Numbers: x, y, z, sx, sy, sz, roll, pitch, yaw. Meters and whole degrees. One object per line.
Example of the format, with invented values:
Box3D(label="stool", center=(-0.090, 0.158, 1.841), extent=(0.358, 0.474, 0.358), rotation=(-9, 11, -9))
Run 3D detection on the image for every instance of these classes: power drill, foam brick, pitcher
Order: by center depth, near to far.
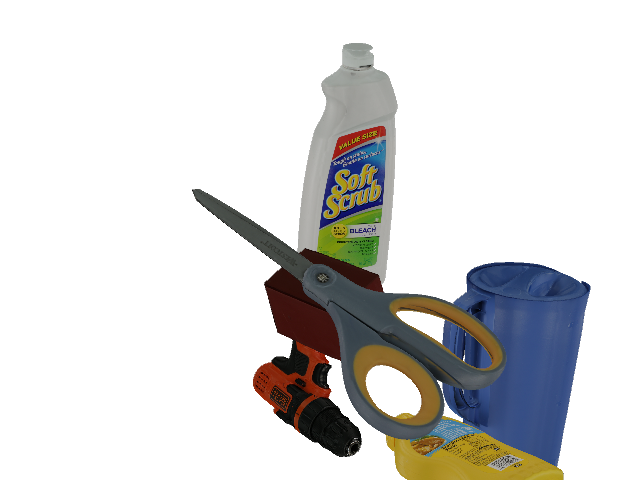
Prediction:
Box3D(label="foam brick", center=(0.005, 0.050, 0.820), extent=(0.078, 0.051, 0.052), rotation=(19, 45, 37))
Box3D(label="pitcher", center=(0.212, 0.154, 1.191), extent=(0.149, 0.243, 0.145), rotation=(6, 16, 11))
Box3D(label="power drill", center=(0.007, 0.136, 1.241), extent=(0.057, 0.188, 0.185), rotation=(15, 11, -44))

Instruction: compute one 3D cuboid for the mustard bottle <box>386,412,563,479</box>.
Box3D(label="mustard bottle", center=(0.128, 0.210, 1.018), extent=(0.096, 0.058, 0.192), rotation=(-15, 24, -38))

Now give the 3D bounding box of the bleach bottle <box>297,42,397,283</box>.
Box3D(label="bleach bottle", center=(0.025, -0.074, 1.085), extent=(0.102, 0.251, 0.068), rotation=(-3, 26, -9))

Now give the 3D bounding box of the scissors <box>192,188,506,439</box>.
Box3D(label="scissors", center=(-0.001, 0.040, 0.572), extent=(0.202, 0.096, 0.016), rotation=(23, -39, 11))
